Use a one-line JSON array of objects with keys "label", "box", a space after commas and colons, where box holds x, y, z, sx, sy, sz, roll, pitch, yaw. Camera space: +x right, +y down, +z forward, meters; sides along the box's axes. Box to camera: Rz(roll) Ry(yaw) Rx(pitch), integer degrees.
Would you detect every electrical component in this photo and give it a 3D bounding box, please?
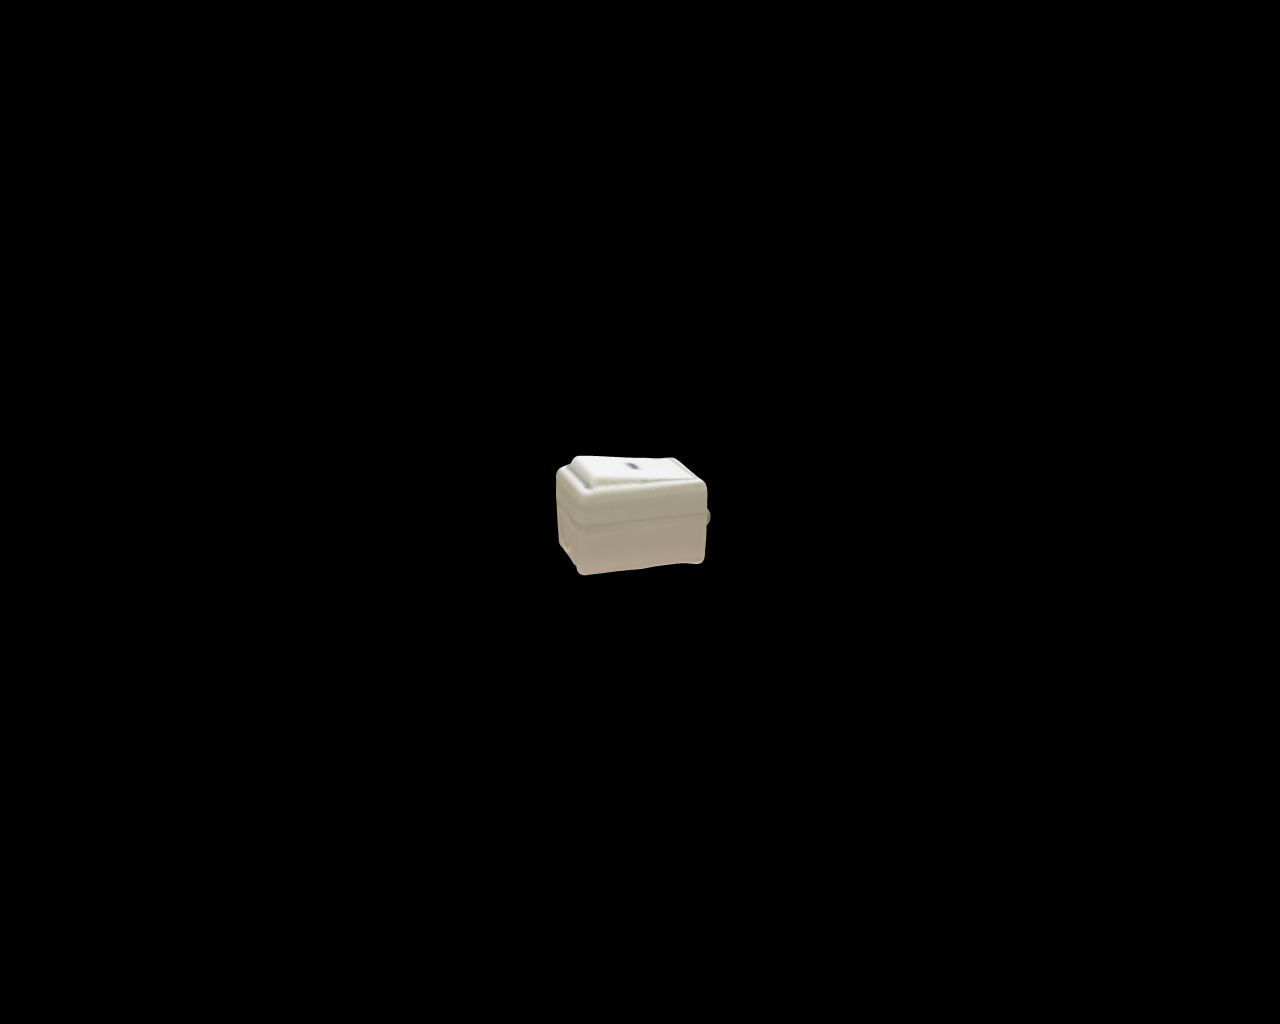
[{"label": "electrical component", "box": [0.001, -0.003, 0.650, 0.096, 0.061, 0.062, -6, 20, -16]}]
